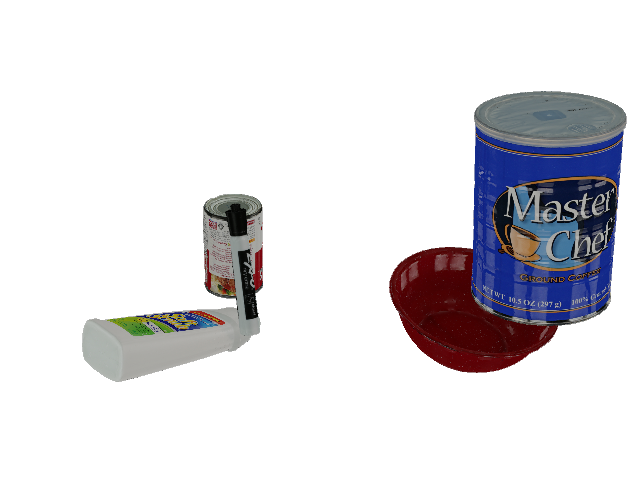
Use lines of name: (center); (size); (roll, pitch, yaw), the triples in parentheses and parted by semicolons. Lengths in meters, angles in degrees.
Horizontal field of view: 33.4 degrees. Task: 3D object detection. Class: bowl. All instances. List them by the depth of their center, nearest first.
bowl: (0.140, 0.075, 1.014); (0.162, 0.055, 0.162); (7, 35, -5)

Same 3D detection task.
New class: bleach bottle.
bleach bottle: (-0.193, 0.130, 1.469); (0.250, 0.068, 0.103); (-9, 24, -42)

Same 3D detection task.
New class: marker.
marker: (-0.071, 0.026, 0.971); (0.020, 0.121, 0.020); (-6, 10, 1)

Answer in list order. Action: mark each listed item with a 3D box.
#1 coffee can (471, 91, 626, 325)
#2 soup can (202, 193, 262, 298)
coffee can: (0.160, -0.025, 0.763); (0.103, 0.140, 0.103); (-2, 25, 1)
soup can: (-0.100, 0.006, 1.217); (0.068, 0.102, 0.068); (1, 26, -1)
